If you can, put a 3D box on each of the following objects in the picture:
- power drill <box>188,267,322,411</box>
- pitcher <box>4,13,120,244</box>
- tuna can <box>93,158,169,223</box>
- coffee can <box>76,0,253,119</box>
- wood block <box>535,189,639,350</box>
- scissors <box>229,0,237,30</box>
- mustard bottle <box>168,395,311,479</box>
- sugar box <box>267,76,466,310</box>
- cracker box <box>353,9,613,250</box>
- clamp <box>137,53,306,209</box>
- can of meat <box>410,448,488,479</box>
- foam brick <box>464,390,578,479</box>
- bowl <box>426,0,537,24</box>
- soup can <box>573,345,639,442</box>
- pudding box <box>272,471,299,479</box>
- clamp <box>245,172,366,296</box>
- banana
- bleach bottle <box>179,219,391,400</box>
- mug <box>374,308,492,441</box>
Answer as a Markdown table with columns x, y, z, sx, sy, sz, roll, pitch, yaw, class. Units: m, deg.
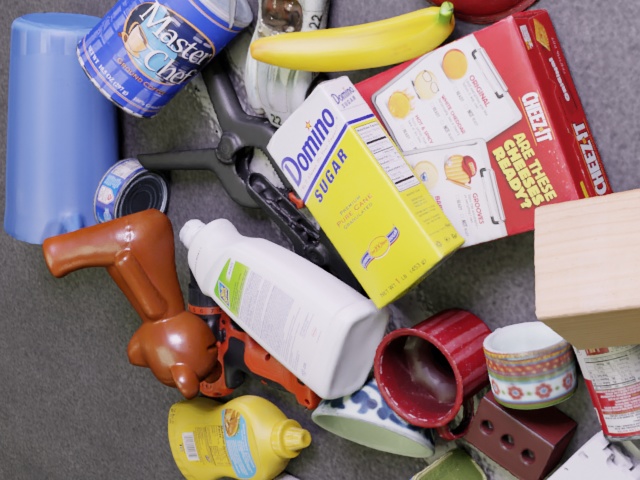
| x | y | z | sx | sy | sz | roll | pitch | yaw | class |
| --- | --- | --- | --- | --- | --- | --- | --- | --- | --- |
| -0.064 | 0.091 | 1.121 | 0.188 | 0.057 | 0.184 | 11 | 113 | 39 | power drill |
| -0.288 | -0.126 | 1.190 | 0.149 | 0.144 | 0.243 | 13 | 111 | 23 | pitcher |
| -0.205 | -0.044 | 1.168 | 0.034 | 0.085 | 0.086 | 24 | 120 | 30 | tuna can |
| -0.149 | -0.199 | 1.020 | 0.140 | 0.102 | 0.103 | -40 | 78 | 22 | coffee can |
| 0.264 | 0.015 | 0.750 | 0.206 | 0.090 | 0.090 | -11 | 63 | 32 | wood block |
| -0.063 | -0.298 | 0.952 | 0.096 | 0.016 | 0.202 | -24 | 68 | 43 | scissors |
| -0.085 | 0.221 | 1.183 | 0.192 | 0.058 | 0.096 | -10 | 93 | 42 | mustard bottle |
| 0.035 | -0.039 | 0.896 | 0.176 | 0.048 | 0.093 | 53 | 133 | 8 | sugar box |
| 0.116 | -0.078 | 0.897 | 0.214 | 0.071 | 0.164 | -18 | 95 | 41 | cracker box |
| -0.094 | -0.089 | 1.086 | 0.210 | 0.036 | 0.165 | 44 | 120 | 16 | clamp |
| 0.101 | 0.249 | 1.010 | 0.057 | 0.101 | 0.084 | 52 | 129 | 14 | can of meat |
| 0.178 | 0.170 | 0.948 | 0.078 | 0.051 | 0.053 | 34 | 124 | 27 | foam brick |
| 0.113 | -0.250 | 0.846 | 0.162 | 0.055 | 0.162 | 16 | 116 | 35 | bowl |
| 0.244 | 0.101 | 0.856 | 0.069 | 0.068 | 0.102 | -17 | 94 | 42 | soup can |
| -0.021 | 0.326 | 1.183 | 0.090 | 0.039 | 0.113 | 19 | 119 | 34 | pudding box |
| -0.007 | 0.001 | 1.026 | 0.120 | 0.039 | 0.171 | 12 | 127 | 40 | clamp |
| 0.036 | -0.172 | 0.909 | 0.198 | 0.069 | 0.037 | -7 | 68 | 32 | banana |
| -0.049 | 0.044 | 1.020 | 0.251 | 0.067 | 0.103 | 36 | 119 | 36 | bleach bottle |
| 0.113 | 0.122 | 0.965 | 0.093 | 0.081 | 0.117 | -15 | 96 | 42 | mug |
